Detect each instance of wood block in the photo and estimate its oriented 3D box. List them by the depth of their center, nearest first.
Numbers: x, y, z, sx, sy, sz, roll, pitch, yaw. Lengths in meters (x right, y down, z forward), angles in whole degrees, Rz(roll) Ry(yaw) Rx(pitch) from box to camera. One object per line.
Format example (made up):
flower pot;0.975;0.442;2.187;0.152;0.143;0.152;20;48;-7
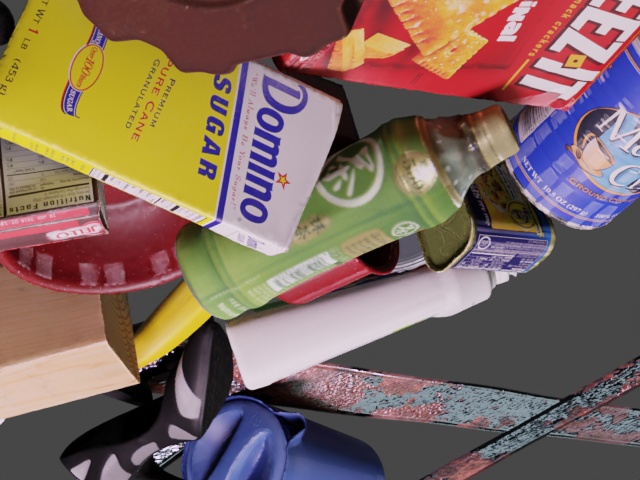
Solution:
wood block;-0.255;0.082;0.821;0.206;0.091;0.090;-15;151;1

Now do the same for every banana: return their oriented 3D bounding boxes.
banana;-0.100;0.044;0.840;0.069;0.037;0.198;-30;170;-40

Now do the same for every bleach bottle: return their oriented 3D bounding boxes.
bleach bottle;0.046;0.058;0.925;0.250;0.068;0.102;-19;179;-3

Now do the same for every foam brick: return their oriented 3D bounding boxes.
foam brick;-0.021;-0.068;0.706;0.051;0.053;0.078;12;139;-37

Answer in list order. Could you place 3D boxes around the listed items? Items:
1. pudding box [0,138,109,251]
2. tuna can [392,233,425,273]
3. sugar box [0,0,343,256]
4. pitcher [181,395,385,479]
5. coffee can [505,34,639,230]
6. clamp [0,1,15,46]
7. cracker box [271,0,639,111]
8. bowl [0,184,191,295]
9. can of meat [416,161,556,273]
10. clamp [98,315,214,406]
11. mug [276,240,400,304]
pudding box;-0.173;-0.050;0.612;0.090;0.113;0.039;-9;153;-7
tuna can;0.062;-0.008;0.856;0.086;0.034;0.086;-10;150;-6
sugar box;-0.083;-0.067;0.576;0.176;0.093;0.048;23;170;-11
pitcher;-0.038;0.261;1.176;0.149;0.145;0.242;7;167;35
coffee can;0.203;-0.086;0.714;0.102;0.103;0.141;4;147;-28
clamp;-0.236;-0.131;0.525;0.120;0.039;0.171;-19;149;7
cracker box;0.094;-0.153;0.591;0.213;0.072;0.164;4;146;-28
bowl;-0.141;-0.026;0.722;0.162;0.055;0.162;-10;150;-6
can of meat;0.116;-0.025;0.786;0.083;0.102;0.058;4;144;-32
clamp;-0.204;0.101;0.926;0.209;0.036;0.165;7;142;-38
mug;-0.005;0.001;0.777;0.082;0.093;0.117;-26;-173;29
